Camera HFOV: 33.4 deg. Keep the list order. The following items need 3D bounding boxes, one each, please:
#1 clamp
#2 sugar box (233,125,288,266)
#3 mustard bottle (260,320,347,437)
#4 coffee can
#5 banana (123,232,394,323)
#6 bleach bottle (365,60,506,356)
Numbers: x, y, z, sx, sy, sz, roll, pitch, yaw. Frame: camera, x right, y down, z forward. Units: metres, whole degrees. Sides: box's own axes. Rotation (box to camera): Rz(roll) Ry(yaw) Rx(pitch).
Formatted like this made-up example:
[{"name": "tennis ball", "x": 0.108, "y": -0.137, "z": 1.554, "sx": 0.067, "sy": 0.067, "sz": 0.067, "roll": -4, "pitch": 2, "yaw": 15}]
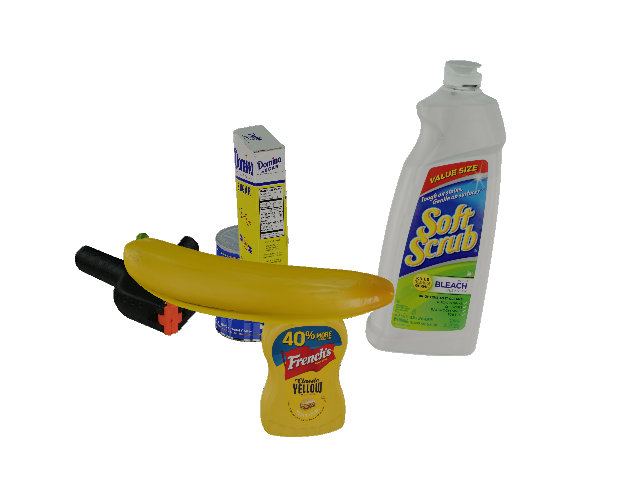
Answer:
[{"name": "clamp", "x": -0.148, "y": 0.036, "z": 0.992, "sx": 0.120, "sy": 0.039, "sz": 0.172, "roll": -16, "pitch": 30, "yaw": -24}, {"name": "sugar box", "x": -0.073, "y": -0.043, "z": 1.305, "sx": 0.048, "sy": 0.176, "sz": 0.093, "roll": -12, "pitch": 26, "yaw": -17}, {"name": "mustard bottle", "x": -0.018, "y": 0.124, "z": 1.199, "sx": 0.096, "sy": 0.192, "sz": 0.058, "roll": -2, "pitch": 19, "yaw": -11}, {"name": "coffee can", "x": -0.099, "y": 0.060, "z": 1.524, "sx": 0.103, "sy": 0.140, "sz": 0.103, "roll": 2, "pitch": 22, "yaw": -1}, {"name": "banana", "x": -0.054, "y": 0.023, "z": 0.682, "sx": 0.198, "sy": 0.037, "sz": 0.069, "roll": 12, "pitch": 34, "yaw": 24}, {"name": "bleach bottle", "x": 0.100, "y": -0.028, "z": 0.913, "sx": 0.102, "sy": 0.251, "sz": 0.068, "roll": 4, "pitch": 19, "yaw": 0}]
